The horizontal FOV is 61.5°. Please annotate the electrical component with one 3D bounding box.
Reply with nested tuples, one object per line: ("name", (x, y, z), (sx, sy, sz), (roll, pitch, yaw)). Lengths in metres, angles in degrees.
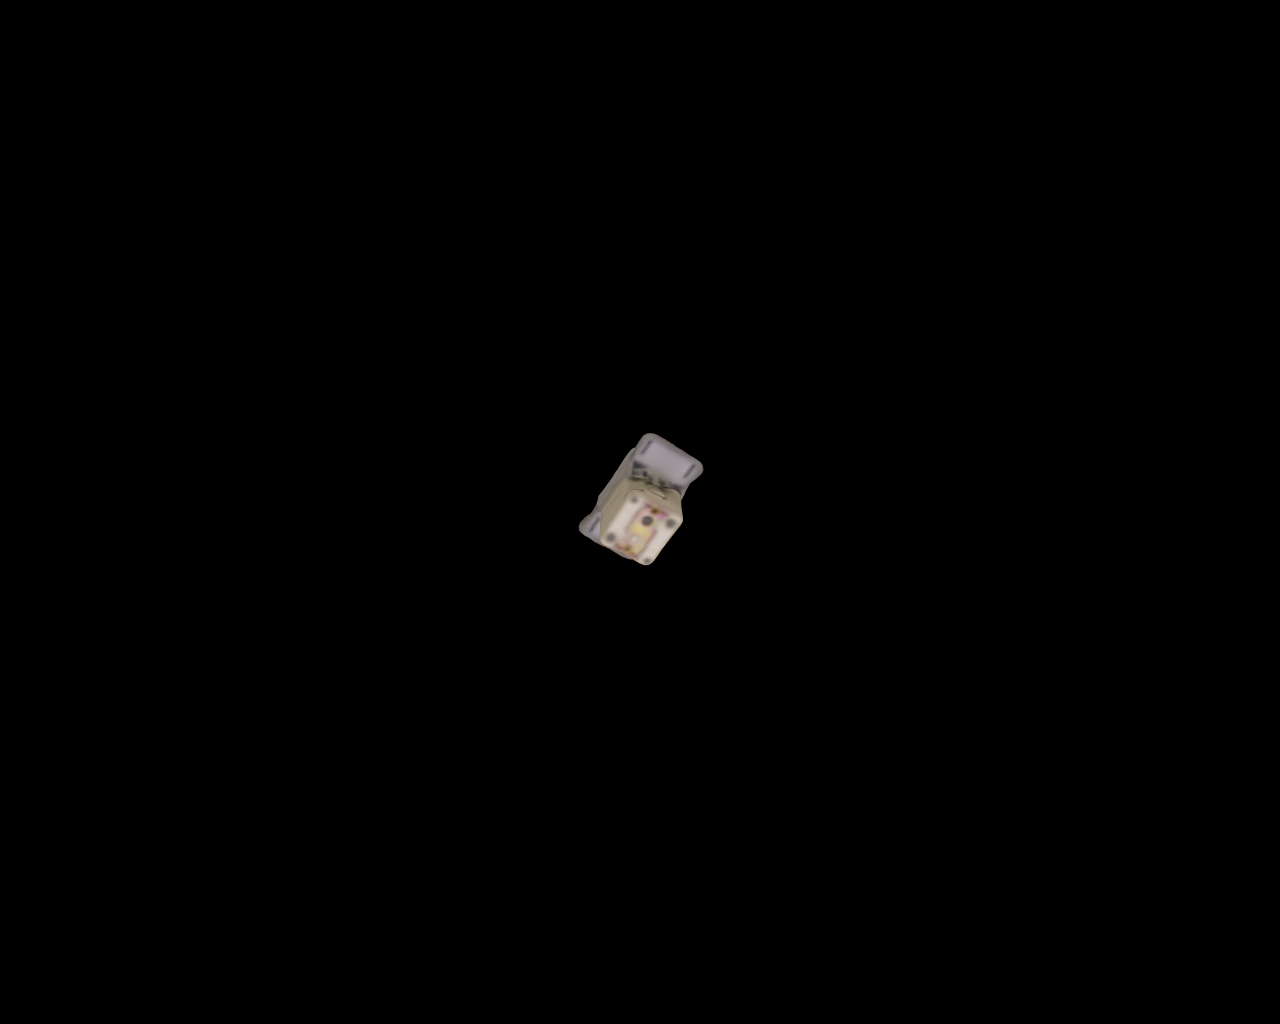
("electrical component", (0.001, -0.003, 0.650), (0.042, 0.081, 0.064), (29, 24, -14))
